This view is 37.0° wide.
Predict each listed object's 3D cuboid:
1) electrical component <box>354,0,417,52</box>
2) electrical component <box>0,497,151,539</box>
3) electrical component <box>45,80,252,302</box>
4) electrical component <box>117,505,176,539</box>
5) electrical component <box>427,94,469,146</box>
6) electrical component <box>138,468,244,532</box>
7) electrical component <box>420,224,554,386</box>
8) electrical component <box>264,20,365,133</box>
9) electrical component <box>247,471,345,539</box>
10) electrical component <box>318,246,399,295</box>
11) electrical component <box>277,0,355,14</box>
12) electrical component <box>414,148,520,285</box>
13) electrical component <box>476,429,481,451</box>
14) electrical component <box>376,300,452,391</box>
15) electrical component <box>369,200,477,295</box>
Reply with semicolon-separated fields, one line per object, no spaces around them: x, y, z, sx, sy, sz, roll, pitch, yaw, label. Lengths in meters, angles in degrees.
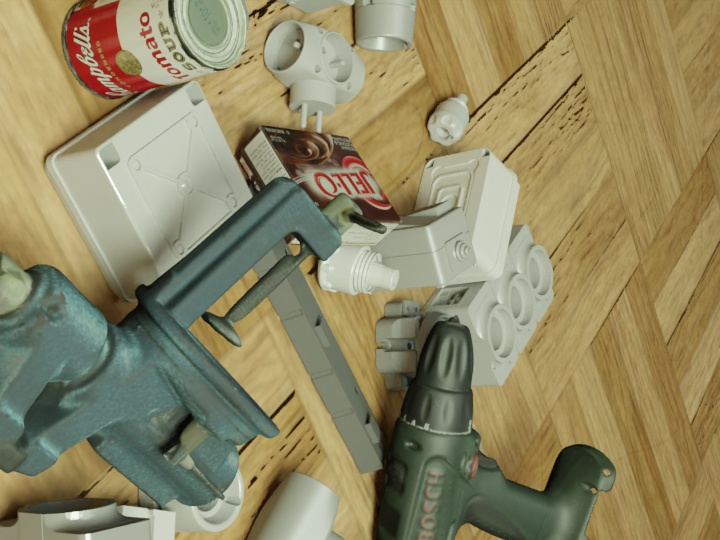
0.022;-0.219;0.937;0.055;0.055;0.047;8;83;-52;electrical component
-0.164;0.161;0.607;0.050;0.089;0.055;1;85;-53;electrical component
-0.133;-0.052;0.706;0.108;0.056;0.108;-49;123;-45;electrical component
-0.145;0.178;0.669;0.066;0.048;0.055;24;59;-49;electrical component
0.089;-0.148;1.032;0.035;0.035;0.061;59;41;-29;electrical component
-0.111;0.147;0.715;0.055;0.047;0.055;10;77;-52;electrical component
0.129;0.033;1.038;0.150;0.062;0.089;-50;124;-44;electrical component
-0.036;-0.148;0.857;0.077;0.044;0.079;18;71;-51;electrical component
-0.037;0.201;0.788;0.079;0.043;0.077;38;64;-18;electrical component
0.000;0.000;0.865;0.048;0.062;0.048;16;90;-72;electrical component
-0.049;-0.259;0.852;0.100;0.048;0.099;12;76;-52;electrical component
0.096;-0.047;0.992;0.057;0.078;0.113;38;56;-40;electrical component
0.088;0.180;0.978;0.066;0.048;0.055;-14;89;-53;electrical component
0.052;0.066;0.935;0.058;0.057;0.078;9;78;-52;electrical component
0.051;-0.021;0.913;0.062;0.096;0.061;-30;109;-50;electrical component
